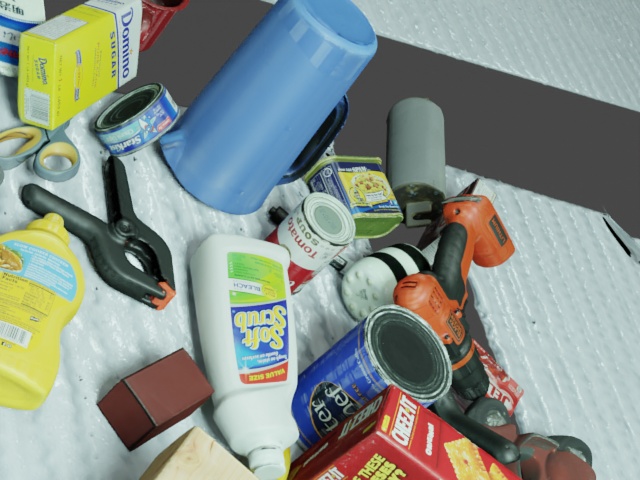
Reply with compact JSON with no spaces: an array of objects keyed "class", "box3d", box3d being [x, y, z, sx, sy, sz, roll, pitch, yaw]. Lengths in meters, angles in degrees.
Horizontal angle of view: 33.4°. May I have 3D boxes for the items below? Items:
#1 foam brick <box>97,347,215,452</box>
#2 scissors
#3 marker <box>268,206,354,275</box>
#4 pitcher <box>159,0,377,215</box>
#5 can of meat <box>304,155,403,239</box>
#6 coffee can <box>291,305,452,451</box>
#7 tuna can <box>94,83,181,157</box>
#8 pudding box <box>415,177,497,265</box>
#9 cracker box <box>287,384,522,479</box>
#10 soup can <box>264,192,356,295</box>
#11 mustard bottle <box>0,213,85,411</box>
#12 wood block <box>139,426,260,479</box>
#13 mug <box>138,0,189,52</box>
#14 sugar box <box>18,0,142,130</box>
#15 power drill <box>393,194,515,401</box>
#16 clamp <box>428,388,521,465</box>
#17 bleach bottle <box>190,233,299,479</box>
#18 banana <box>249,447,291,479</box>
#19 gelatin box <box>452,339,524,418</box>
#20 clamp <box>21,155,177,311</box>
[{"class":"foam brick","box3d":[-0.142,0.138,0.931,0.051,0.053,0.078,53,38,9]},{"class":"scissors","box3d":[-0.248,-0.108,1.065,0.096,0.016,0.201,28,36,14]},{"class":"marker","box3d":[-0.008,0.001,1.201,0.121,0.020,0.020,37,39,-10]},{"class":"pitcher","box3d":[-0.043,-0.148,1.123,0.145,0.243,0.149,42,32,-2]},{"class":"can of meat","box3d":[0.042,-0.050,1.262,0.101,0.058,0.084,-2,60,-42]},{"class":"coffee can","box3d":[0.043,0.141,1.025,0.102,0.141,0.103,24,43,-25]},{"class":"tuna can","box3d":[-0.188,-0.124,1.092,0.033,0.086,0.086,59,31,-28]},{"class":"pudding box","box3d":[0.165,-0.016,1.316,0.039,0.090,0.113,40,39,-8]},{"class":"cracker box","box3d":[0.091,0.246,0.957,0.213,0.164,0.072,38,37,-10]},{"class":"soup can","box3d":[-0.017,0.005,1.123,0.068,0.102,0.068,23,44,-25]},{"class":"mustard bottle","box3d":[-0.252,0.047,0.908,0.096,0.058,0.191,23,43,-15]},{"class":"wood block","box3d":[-0.130,0.251,0.782,0.091,0.090,0.205,41,50,-5]},{"class":"mug","box3d":[-0.206,-0.259,1.203,0.093,0.082,0.117,17,46,-31]},{"class":"sugar box","box3d":[-0.239,-0.185,1.081,0.048,0.093,0.176,19,32,14]},{"class":"power drill","box3d":[0.157,0.058,1.161,0.184,0.057,0.187,57,44,-35]},{"class":"clamp","box3d":[0.124,0.199,1.087,0.036,0.165,0.210,-15,42,-24]},{"class":"bleach bottle","box3d":[-0.060,0.110,1.001,0.102,0.068,0.251,15,42,-30]},{"class":"banana","box3d":[-0.080,0.224,0.924,0.197,0.037,0.070,-15,68,-48]},{"class":"gelatin box","box3d":[0.185,0.168,1.219,0.089,0.030,0.073,46,39,1]},{"class":"clamp","box3d":[-0.204,-0.004,1.016,0.120,0.039,0.171,-19,66,-39]}]
